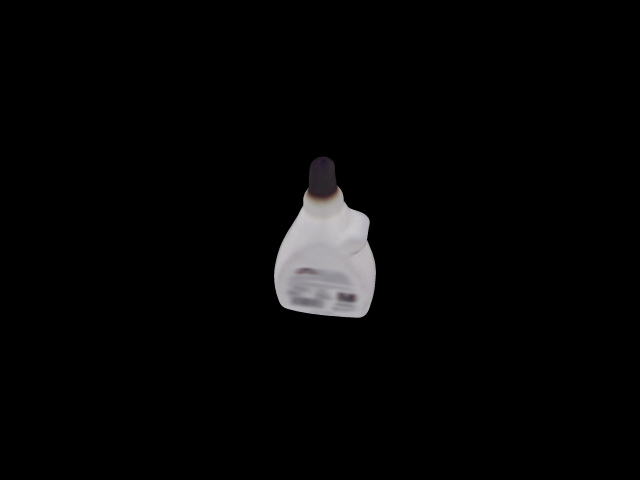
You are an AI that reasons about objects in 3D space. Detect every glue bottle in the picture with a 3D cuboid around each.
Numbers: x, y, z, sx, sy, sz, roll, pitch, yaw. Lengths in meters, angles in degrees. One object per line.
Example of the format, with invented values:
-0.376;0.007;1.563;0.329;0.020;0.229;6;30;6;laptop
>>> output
0.004;0.001;0.400;0.078;0.173;0.037;7;58;5;glue bottle
